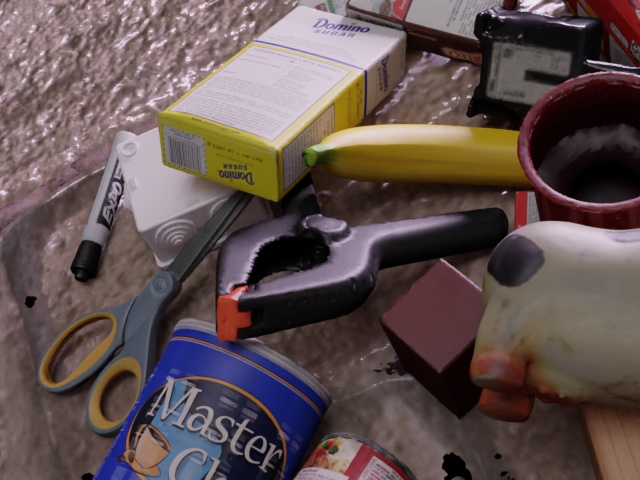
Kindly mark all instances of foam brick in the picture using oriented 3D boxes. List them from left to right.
[{"bbox_3d":[0.075,0.058,0.617,0.053,0.078,0.051,-42,59,-9],"label":"foam brick"}]

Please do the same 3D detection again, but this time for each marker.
[{"bbox_3d":[-0.156,-0.025,0.775,0.020,0.020,0.121,3,62,19],"label":"marker"}]

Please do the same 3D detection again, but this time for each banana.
[{"bbox_3d":[0.082,-0.050,0.682,0.197,0.037,0.069,0,23,-8],"label":"banana"}]

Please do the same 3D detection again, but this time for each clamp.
[{"bbox_3d":[-0.004,0.001,0.647,0.165,0.036,0.209,21,32,32],"label":"clamp"}]

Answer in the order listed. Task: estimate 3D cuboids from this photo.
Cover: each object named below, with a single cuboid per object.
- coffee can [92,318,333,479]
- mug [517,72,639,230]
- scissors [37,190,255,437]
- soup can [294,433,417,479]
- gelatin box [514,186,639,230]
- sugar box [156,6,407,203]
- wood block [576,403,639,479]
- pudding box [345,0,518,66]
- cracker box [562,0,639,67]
[{"bbox_3d":[-0.068,0.130,0.605,0.103,0.102,0.140,17,67,26],"label":"coffee can"},{"bbox_3d":[0.174,-0.035,0.600,0.117,0.081,0.093,-6,57,14],"label":"mug"},{"bbox_3d":[-0.098,0.050,0.693,0.202,0.016,0.096,-36,63,10],"label":"scissors"},{"bbox_3d":[0.003,0.162,0.565,0.069,0.068,0.102,18,48,26],"label":"soup can"},{"bbox_3d":[0.163,0.006,0.649,0.089,0.030,0.073,-2,59,16],"label":"gelatin box"},{"bbox_3d":[-0.021,-0.097,0.720,0.093,0.048,0.176,20,40,24],"label":"sugar box"},{"bbox_3d":[0.186,0.118,0.538,0.090,0.090,0.206,-15,57,9],"label":"wood block"},{"bbox_3d":[0.086,-0.182,0.766,0.114,0.039,0.090,19,76,17],"label":"pudding box"},{"bbox_3d":[0.274,-0.199,0.709,0.213,0.072,0.164,-26,57,1],"label":"cracker box"}]
